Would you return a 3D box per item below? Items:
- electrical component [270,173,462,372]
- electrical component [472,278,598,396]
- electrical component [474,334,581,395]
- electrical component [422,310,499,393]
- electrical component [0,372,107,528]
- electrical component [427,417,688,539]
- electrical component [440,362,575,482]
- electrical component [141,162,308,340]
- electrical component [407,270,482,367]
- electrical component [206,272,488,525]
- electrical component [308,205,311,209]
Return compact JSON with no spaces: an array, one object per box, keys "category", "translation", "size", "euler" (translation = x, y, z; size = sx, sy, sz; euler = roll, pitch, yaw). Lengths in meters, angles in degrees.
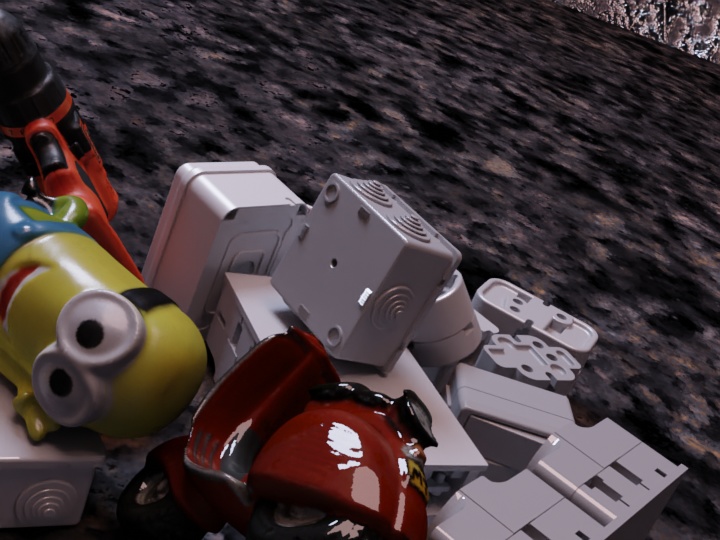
[{"category":"electrical component","translation":[0.000,0.000,0.651],"size":[0.048,0.099,0.099],"euler":[15,23,-45]},{"category":"electrical component","translation":[0.125,0.057,0.826],"size":[0.095,0.059,0.054],"euler":[29,26,15]},{"category":"electrical component","translation":[0.111,0.084,0.764],"size":[0.078,0.057,0.058],"euler":[4,30,-33]},{"category":"electrical component","translation":[0.047,0.046,0.791],"size":[0.050,0.055,0.089],"euler":[-8,38,-46]},{"category":"electrical component","translation":[-0.184,0.084,0.540],"size":[0.100,0.048,0.099],"euler":[5,30,-31]},{"category":"electrical component","translation":[0.085,0.152,0.552],"size":[0.060,0.105,0.186],"euler":[36,28,27]},{"category":"electrical component","translation":[0.084,0.108,0.691],"size":[0.096,0.061,0.061],"euler":[18,25,-8]},{"category":"electrical component","translation":[-0.095,-0.014,0.730],"size":[0.078,0.113,0.057],"euler":[-7,41,-46]},{"category":"electrical component","translation":[0.049,0.029,0.712],"size":[0.055,0.047,0.055],"euler":[-14,28,8]},{"category":"electrical component","translation":[-0.018,0.081,0.665],"size":[0.105,0.060,0.186],"euler":[6,29,-29]},{"category":"electrical component","translation":[-0.019,-0.038,0.919],"size":[0.079,0.043,0.077],"euler":[24,25,3]}]
